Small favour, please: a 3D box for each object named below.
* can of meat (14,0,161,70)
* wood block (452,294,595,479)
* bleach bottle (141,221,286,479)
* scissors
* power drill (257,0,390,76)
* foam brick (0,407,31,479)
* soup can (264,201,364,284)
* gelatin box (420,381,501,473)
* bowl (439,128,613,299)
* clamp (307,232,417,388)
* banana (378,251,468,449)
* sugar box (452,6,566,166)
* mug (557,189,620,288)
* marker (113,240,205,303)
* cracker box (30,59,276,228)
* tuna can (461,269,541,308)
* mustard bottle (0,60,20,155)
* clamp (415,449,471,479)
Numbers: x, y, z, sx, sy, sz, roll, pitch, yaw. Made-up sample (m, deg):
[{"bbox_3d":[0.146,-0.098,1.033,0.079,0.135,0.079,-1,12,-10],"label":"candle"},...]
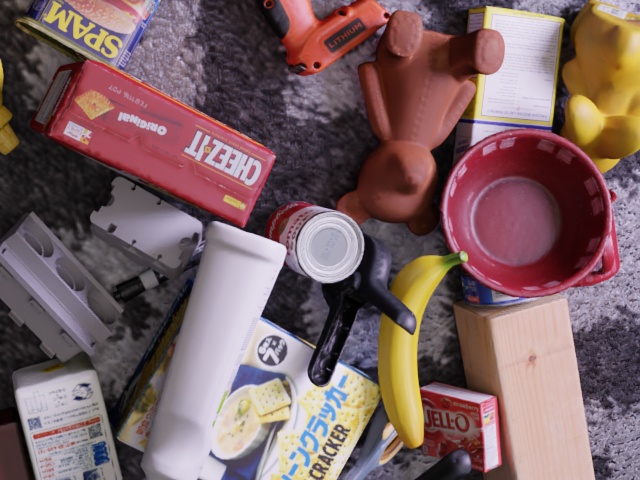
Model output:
[{"bbox_3d":[-0.201,-0.200,0.935,0.102,0.057,0.084,29,85,-20],"label":"can of meat"},{"bbox_3d":[0.211,0.160,1.102,0.090,0.090,0.206,-14,102,-16],"label":"wood block"},{"bbox_3d":[-0.100,0.113,0.913,0.068,0.102,0.251,19,89,5],"label":"bleach bottle"},{"bbox_3d":[0.036,0.216,1.033,0.201,0.016,0.096,-35,142,-41],"label":"scissors"},{"bbox_3d":[-0.015,-0.262,0.989,0.184,0.057,0.187,-37,104,-6],"label":"power drill"},{"bbox_3d":[-0.291,0.198,0.959,0.051,0.053,0.078,-13,100,-17],"label":"foam brick"},{"bbox_3d":[-0.007,0.001,1.002,0.068,0.102,0.068,-2,97,-19],"label":"soup can"},{"bbox_3d":[0.139,0.188,1.082,0.030,0.089,0.073,-15,104,-40],"label":"gelatin box"},{"bbox_3d":[0.192,-0.022,1.020,0.162,0.055,0.162,0,82,1],"label":"bowl"},{"bbox_3d":[0.028,0.058,1.005,0.120,0.171,0.039,-34,123,17],"label":"clamp"},{"bbox_3d":[0.085,0.096,1.007,0.037,0.070,0.198,-1,108,-42],"label":"banana"},{"bbox_3d":[0.189,-0.142,1.079,0.093,0.048,0.176,4,100,-19],"label":"sugar box"},{"bbox_3d":[0.266,0.001,1.088,0.093,0.117,0.081,-17,107,-13],"label":"mug"},{"bbox_3d":[-0.139,0.026,1.004,0.121,0.020,0.020,-28,105,-13],"label":"marker"},{"bbox_3d":[-0.145,-0.085,0.884,0.164,0.214,0.072,25,89,-20],"label":"cracker box"},{"bbox_3d":[0.186,0.041,1.080,0.086,0.086,0.034,-13,99,-17],"label":"tuna can"},{"bbox_3d":[-0.326,-0.148,0.898,0.096,0.058,0.191,-43,108,-8],"label":"mustard bottle"},{"bbox_3d":[0.082,0.282,1.074,0.210,0.036,0.164,-28,142,14],"label":"clamp"}]
